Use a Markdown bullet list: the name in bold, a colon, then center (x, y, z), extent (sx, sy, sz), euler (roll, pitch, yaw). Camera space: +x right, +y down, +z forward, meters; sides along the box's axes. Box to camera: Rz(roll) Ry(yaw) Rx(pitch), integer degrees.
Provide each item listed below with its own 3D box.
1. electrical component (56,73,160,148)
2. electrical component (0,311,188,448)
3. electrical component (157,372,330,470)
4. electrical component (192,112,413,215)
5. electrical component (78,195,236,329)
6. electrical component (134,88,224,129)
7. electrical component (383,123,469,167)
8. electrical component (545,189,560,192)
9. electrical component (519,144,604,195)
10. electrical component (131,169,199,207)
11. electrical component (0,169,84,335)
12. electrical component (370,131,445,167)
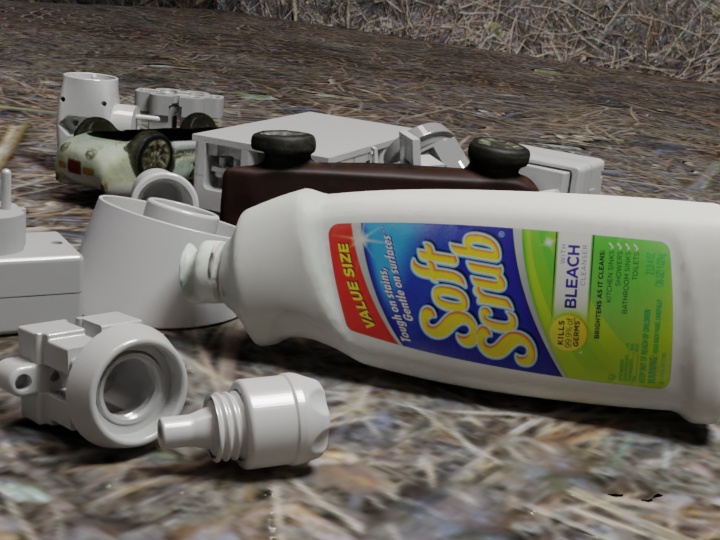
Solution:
- **electrical component**: center (-0.203, -0.117, 0.874), extent (0.079, 0.077, 0.043), euler (6, 16, 0)
- **electrical component**: center (-0.099, 0.041, 0.418), extent (0.066, 0.048, 0.055), euler (-8, 14, -41)
- **electrical component**: center (-0.044, 0.057, 0.400), extent (0.061, 0.035, 0.035), euler (-3, 18, -22)
- **electrical component**: center (-0.035, -0.075, 0.819), extent (0.105, 0.060, 0.186), euler (12, 17, 21)
- **electrical component**: center (-0.104, -0.004, 0.583), extent (0.099, 0.064, 0.099), euler (16, 6, -2)
- **electrical component**: center (-0.165, -0.131, 0.974), extent (0.078, 0.057, 0.058), euler (5, 16, -3)
- **electrical component**: center (0.052, -0.070, 0.785), extent (0.078, 0.057, 0.058), euler (-25, -21, -7)
- **electrical component**: center (0.119, -0.035, 0.746), extent (0.079, 0.043, 0.077), euler (-7, 10, 23)
- **electrical component**: center (0.128, -0.059, 0.820), extent (0.096, 0.061, 0.061), euler (15, 18, 29)
- **electrical component**: center (-0.135, -0.048, 0.725), extent (0.044, 0.044, 0.065), euler (1, 12, -16)
- **electrical component**: center (-0.179, -0.011, 0.515), extent (0.083, 0.075, 0.047), euler (-4, 19, -30)
- **electrical component**: center (0.022, -0.049, 0.715), extent (0.064, 0.081, 0.042), euler (-6, 15, -8)
